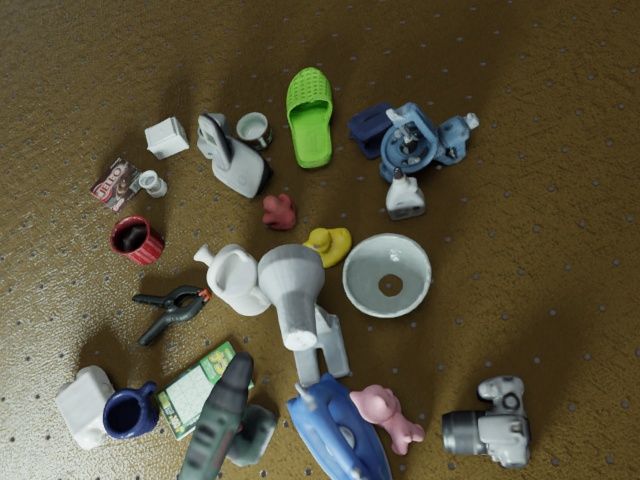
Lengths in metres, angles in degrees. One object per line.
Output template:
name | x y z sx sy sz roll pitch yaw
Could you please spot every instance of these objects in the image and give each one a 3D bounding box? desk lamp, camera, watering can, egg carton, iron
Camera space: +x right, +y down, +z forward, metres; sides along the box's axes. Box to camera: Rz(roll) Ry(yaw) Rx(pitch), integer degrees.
desk lamp | -0.026 0.135 1.023 0.118 0.214 0.203 -18 63 6
camera | 0.269 0.297 0.939 0.136 0.101 0.143 -5 65 12
watering can | -0.168 0.069 1.099 0.172 0.194 0.101 9 69 18
egg carton | -0.448 0.326 1.125 0.107 0.069 0.150 -41 63 -6
iron | 0.038 0.343 0.954 0.118 0.142 0.257 -37 63 -4

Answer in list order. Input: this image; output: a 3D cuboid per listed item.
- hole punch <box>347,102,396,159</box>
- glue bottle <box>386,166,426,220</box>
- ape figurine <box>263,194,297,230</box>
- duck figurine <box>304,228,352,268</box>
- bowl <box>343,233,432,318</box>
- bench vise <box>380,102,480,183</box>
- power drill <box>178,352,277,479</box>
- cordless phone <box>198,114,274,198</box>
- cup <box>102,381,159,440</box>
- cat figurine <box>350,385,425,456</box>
hole punch | 0.116 -0.245 1.227 0.108 0.091 0.101 -29 63 0
glue bottle | 0.160 -0.094 1.101 0.078 0.173 0.037 -12 64 9
ape figurine | -0.090 -0.064 1.197 0.078 0.092 0.076 -37 63 -4
duck figurine | 0.011 0.004 1.144 0.104 0.086 0.077 -29 63 0
bowl | 0.130 0.076 1.088 0.167 0.075 0.167 -5 65 12
bench vise | 0.201 -0.218 1.120 0.207 0.220 0.121 -38 63 -4
power drill | -0.147 0.315 0.975 0.075 0.209 0.230 18 72 21
cordless phone | -0.188 -0.183 1.223 0.147 0.185 0.094 30 77 24
cup | -0.339 0.322 1.085 0.091 0.095 0.118 33 78 25
cat figurine | 0.113 0.296 0.969 0.067 0.118 0.127 -42 63 -6
